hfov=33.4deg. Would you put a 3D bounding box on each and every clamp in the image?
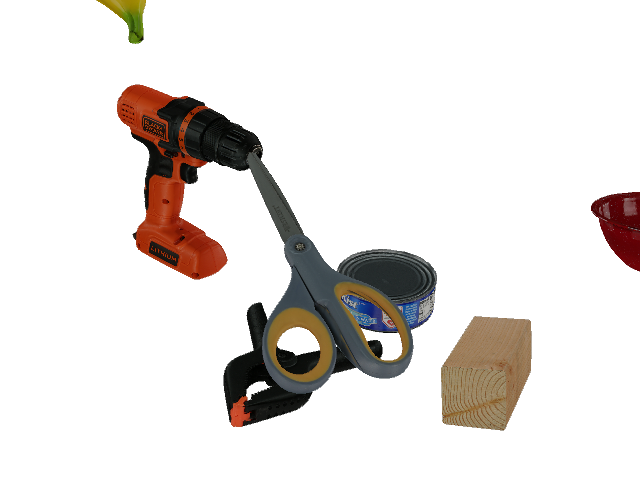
[{"bbox_3d":[-0.032,0.136,1.132,0.165,0.036,0.209,12,26,13],"label":"clamp"}]

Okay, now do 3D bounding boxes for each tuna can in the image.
[{"bbox_3d":[0.056,0.043,0.916,0.086,0.034,0.086,1,30,-1],"label":"tuna can"}]

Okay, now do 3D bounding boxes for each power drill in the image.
[{"bbox_3d":[-0.135,-0.056,1.111,0.185,0.188,0.057,26,37,32],"label":"power drill"}]

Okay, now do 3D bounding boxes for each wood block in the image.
[{"bbox_3d":[0.244,0.187,1.544,0.091,0.090,0.205,3,17,20],"label":"wood block"}]

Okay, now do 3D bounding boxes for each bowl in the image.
[{"bbox_3d":[0.346,-0.003,1.046,0.162,0.055,0.162,0,17,0],"label":"bowl"}]

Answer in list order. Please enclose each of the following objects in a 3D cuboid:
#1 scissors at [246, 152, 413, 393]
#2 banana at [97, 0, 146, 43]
[{"bbox_3d":[-0.024,0.021,0.663,0.096,0.016,0.202,-30,54,-23],"label":"scissors"},{"bbox_3d":[-0.206,-0.199,0.799,0.198,0.069,0.037,16,-37,18],"label":"banana"}]
